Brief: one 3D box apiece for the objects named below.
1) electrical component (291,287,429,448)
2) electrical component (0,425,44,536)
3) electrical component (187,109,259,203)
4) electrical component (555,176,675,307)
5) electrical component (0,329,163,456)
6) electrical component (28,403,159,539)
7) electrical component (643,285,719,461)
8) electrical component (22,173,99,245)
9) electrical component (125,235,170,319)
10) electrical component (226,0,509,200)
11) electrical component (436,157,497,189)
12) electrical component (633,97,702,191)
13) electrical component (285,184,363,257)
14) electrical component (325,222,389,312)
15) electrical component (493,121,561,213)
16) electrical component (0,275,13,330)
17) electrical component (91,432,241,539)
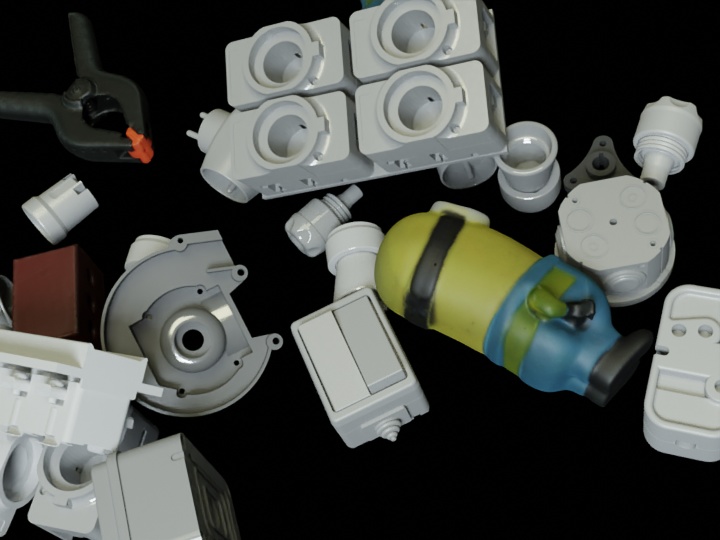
[{"bbox_3d":[0.002,0.068,0.711,0.062,0.061,0.096,-26,60,0],"label":"electrical component"},{"bbox_3d":[-0.257,0.133,0.748,0.056,0.050,0.089,10,66,19],"label":"electrical component"},{"bbox_3d":[-0.099,-0.101,0.837,0.079,0.043,0.077,25,71,24],"label":"electrical component"},{"bbox_3d":[0.171,-0.020,0.722,0.080,0.051,0.080,-6,61,11],"label":"electrical component"},{"bbox_3d":[-0.196,0.076,0.679,0.121,0.079,0.063,4,77,42],"label":"electrical component"},{"bbox_3d":[-0.180,0.135,0.725,0.050,0.055,0.089,6,64,17],"label":"electrical component"},{"bbox_3d":[0.208,0.065,0.662,0.054,0.059,0.095,10,66,19],"label":"electrical component"},{"bbox_3d":[-0.235,-0.049,0.847,0.046,0.040,0.040,-41,61,-16],"label":"electrical component"},{"bbox_3d":[-0.154,0.008,0.792,0.045,0.045,0.055,4,63,16],"label":"electrical component"},{"bbox_3d":[0.001,-0.122,0.750,0.186,0.060,0.105,-9,76,20],"label":"electrical component"},{"bbox_3d":[0.053,-0.097,0.797,0.079,0.043,0.077,-18,60,5],"label":"electrical component"},{"bbox_3d":[0.212,-0.086,0.751,0.043,0.043,0.062,15,69,21],"label":"electrical component"},{"bbox_3d":[-0.024,-0.040,0.791,0.061,0.035,0.035,-42,61,-12],"label":"electrical component"},{"bbox_3d":[0.000,0.000,0.758,0.045,0.045,0.055,-13,60,7],"label":"electrical component"},{"bbox_3d":[0.119,-0.072,0.760,0.045,0.055,0.045,-6,61,11],"label":"electrical component"},{"bbox_3d":[-0.271,0.046,0.783,0.044,0.077,0.079,-21,60,2],"label":"electrical component"},{"bbox_3d":[-0.115,0.158,0.663,0.057,0.113,0.078,-19,60,0],"label":"electrical component"}]
